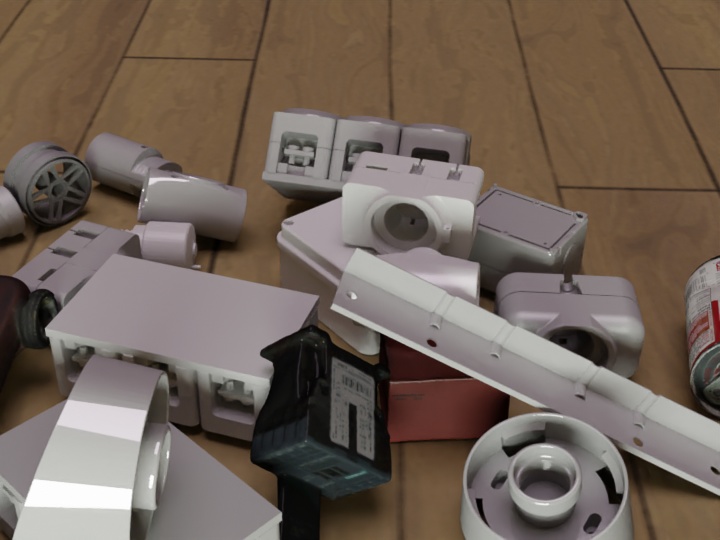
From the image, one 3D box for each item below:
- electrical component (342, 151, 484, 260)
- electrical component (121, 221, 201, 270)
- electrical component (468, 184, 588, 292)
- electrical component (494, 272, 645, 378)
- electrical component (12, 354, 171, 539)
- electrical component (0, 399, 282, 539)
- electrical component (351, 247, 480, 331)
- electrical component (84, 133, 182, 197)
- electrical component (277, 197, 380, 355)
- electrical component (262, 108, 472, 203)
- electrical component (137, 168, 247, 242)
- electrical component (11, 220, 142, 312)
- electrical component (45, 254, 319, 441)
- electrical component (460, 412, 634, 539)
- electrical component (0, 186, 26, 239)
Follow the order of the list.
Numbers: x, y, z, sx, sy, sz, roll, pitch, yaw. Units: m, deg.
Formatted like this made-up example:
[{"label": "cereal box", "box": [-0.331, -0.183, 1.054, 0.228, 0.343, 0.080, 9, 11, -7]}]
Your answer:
[{"label": "electrical component", "box": [0.036, -0.042, 0.742, 0.089, 0.050, 0.055, 9, 35, 10]}, {"label": "electrical component", "box": [-0.159, -0.017, 0.812, 0.078, 0.040, 0.040, 3, 35, 3]}, {"label": "electrical component", "box": [0.112, -0.017, 0.802, 0.096, 0.061, 0.062, 22, 40, 27]}, {"label": "electrical component", "box": [0.140, 0.041, 0.726, 0.095, 0.053, 0.059, 3, 35, 2]}, {"label": "electrical component", "box": [-0.124, 0.090, 0.505, 0.064, 0.099, 0.099, 8, 35, -2]}, {"label": "electrical component", "box": [-0.124, 0.134, 0.578, 0.150, 0.061, 0.089, 30, 44, 35]}, {"label": "electrical component", "box": [0.039, 0.010, 0.692, 0.077, 0.044, 0.079, 3, 21, 9]}, {"label": "electrical component", "box": [-0.187, -0.084, 0.905, 0.081, 0.043, 0.043, 20, 39, 25]}, {"label": "electrical component", "box": [0.000, 0.000, 0.778, 0.078, 0.057, 0.113, -24, 42, -32]}, {"label": "electrical component", "box": [0.009, -0.085, 0.849, 0.150, 0.061, 0.089, 8, -5, 8]}, {"label": "electrical component", "box": [-0.136, -0.054, 0.856, 0.077, 0.044, 0.079, 12, 5, -17]}, {"label": "electrical component", "box": [-0.195, 0.011, 0.763, 0.056, 0.050, 0.089, 14, 37, 19]}, {"label": "electrical component", "box": [-0.111, 0.052, 0.697, 0.150, 0.061, 0.089, 11, 36, 14]}, {"label": "electrical component", "box": [0.105, 0.131, 0.609, 0.099, 0.064, 0.099, -5, 46, 5]}, {"label": "electrical component", "box": [-0.293, -0.039, 0.842, 0.046, 0.040, 0.040, -31, 46, -30]}]
